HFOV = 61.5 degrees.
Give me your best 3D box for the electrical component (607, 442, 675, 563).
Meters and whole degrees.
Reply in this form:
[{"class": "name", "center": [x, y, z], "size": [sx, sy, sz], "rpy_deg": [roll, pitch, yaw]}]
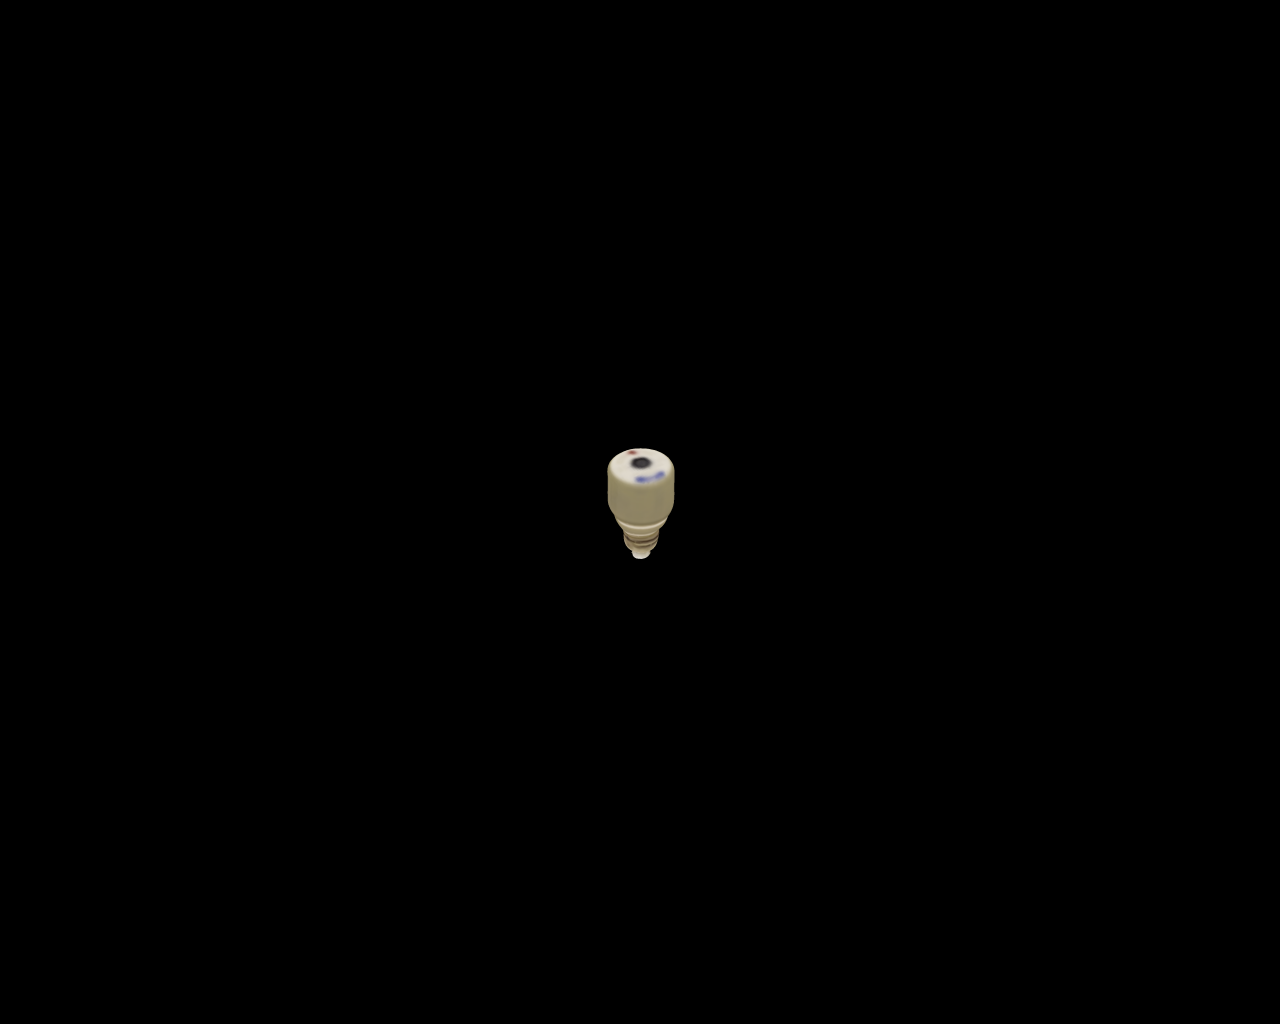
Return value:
[{"class": "electrical component", "center": [0.001, -0.003, 0.650], "size": [0.040, 0.078, 0.040], "rpy_deg": [0, 38, 0]}]
